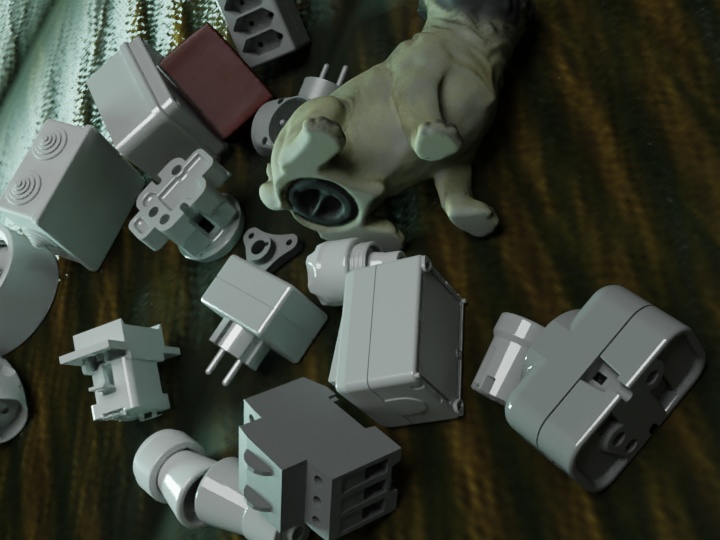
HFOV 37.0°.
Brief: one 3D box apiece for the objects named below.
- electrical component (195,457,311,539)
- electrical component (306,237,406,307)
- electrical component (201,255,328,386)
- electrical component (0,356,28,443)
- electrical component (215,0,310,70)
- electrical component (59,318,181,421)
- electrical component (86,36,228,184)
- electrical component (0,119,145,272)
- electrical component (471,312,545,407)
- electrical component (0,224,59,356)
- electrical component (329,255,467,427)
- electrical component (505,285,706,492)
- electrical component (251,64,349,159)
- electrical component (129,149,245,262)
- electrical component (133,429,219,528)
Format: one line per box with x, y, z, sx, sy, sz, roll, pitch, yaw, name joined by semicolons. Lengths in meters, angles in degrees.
-0.061;0.144;0.643;0.065;0.044;0.044;20;73;35;electrical component
0.000;0.000;0.693;0.062;0.043;0.043;-8;58;28;electrical component
-0.074;0.041;0.713;0.066;0.047;0.076;26;78;41;electrical component
-0.301;0.091;0.811;0.077;0.079;0.043;41;111;43;electrical component
-0.075;-0.214;0.867;0.047;0.083;0.075;-17;15;24;electrical component
-0.161;0.071;0.737;0.042;0.081;0.063;-19;75;23;electrical component
-0.161;-0.124;0.857;0.057;0.078;0.113;-40;47;9;electrical component
-0.227;-0.060;0.846;0.048;0.099;0.099;17;71;26;electrical component
0.088;0.053;0.604;0.040;0.040;0.046;21;80;41;electrical component
-0.308;0.012;0.877;0.108;0.060;0.108;-17;54;24;electrical component
0.023;0.038;0.640;0.061;0.062;0.096;-12;56;27;electrical component
0.125;0.059;0.564;0.095;0.054;0.059;-49;47;-3;electrical component
-0.031;-0.114;0.782;0.077;0.044;0.079;14;79;39;electrical component
-0.122;-0.041;0.791;0.078;0.057;0.058;-48;47;-2;electrical component
-0.112;0.131;0.681;0.055;0.045;0.045;27;78;42;electrical component
